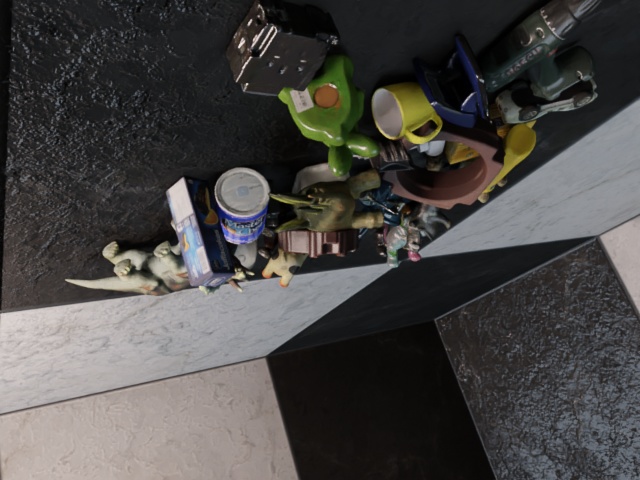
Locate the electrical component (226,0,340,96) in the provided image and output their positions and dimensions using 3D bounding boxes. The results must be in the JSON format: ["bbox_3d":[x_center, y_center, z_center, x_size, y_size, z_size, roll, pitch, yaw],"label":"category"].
[{"bbox_3d":[-0.056,-0.249,0.718,0.115,0.058,0.134,-2,155,-34],"label":"electrical component"}]

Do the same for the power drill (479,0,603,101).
[{"bbox_3d":[0.395,-0.317,0.905,0.232,0.086,0.207,-31,161,36],"label":"power drill"}]

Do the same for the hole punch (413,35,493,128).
[{"bbox_3d":[0.216,-0.246,0.872,0.092,0.142,0.115,-25,146,14],"label":"hole punch"}]

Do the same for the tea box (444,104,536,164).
[{"bbox_3d":[0.347,-0.228,1.123,0.170,0.068,0.098,-18,160,-5],"label":"tea box"}]

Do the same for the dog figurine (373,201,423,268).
[{"bbox_3d":[0.224,-0.048,1.468,0.108,0.192,0.219,-9,125,-16],"label":"dog figurine"}]

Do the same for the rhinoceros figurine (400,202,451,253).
[{"bbox_3d":[0.258,-0.057,1.312,0.112,0.073,0.190,3,116,-22],"label":"rhinoceros figurine"}]

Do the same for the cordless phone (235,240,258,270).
[{"bbox_3d":[-0.199,0.002,1.242,0.146,0.089,0.184,-5,152,-32],"label":"cordless phone"}]

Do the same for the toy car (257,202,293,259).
[{"bbox_3d":[-0.111,-0.024,1.251,0.053,0.089,0.202,28,157,2],"label":"toy car"}]

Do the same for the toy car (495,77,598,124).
[{"bbox_3d":[0.445,-0.282,1.052,0.202,0.073,0.056,-16,161,-8],"label":"toy car"}]

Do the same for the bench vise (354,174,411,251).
[{"bbox_3d":[0.121,-0.063,1.246,0.240,0.129,0.223,-55,168,25],"label":"bench vise"}]

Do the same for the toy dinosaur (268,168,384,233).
[{"bbox_3d":[0.012,-0.058,0.957,0.199,0.105,0.471,-10,177,-9],"label":"toy dinosaur"}]

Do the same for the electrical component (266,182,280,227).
[{"bbox_3d":[-0.104,-0.075,1.124,0.021,0.094,0.063,-9,-174,-23],"label":"electrical component"}]

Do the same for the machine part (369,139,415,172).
[{"bbox_3d":[0.128,-0.142,0.945,0.084,0.039,0.139,5,176,5],"label":"machine part"}]

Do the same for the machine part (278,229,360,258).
[{"bbox_3d":[-0.002,-0.004,1.161,0.179,0.056,0.179,0,-172,0],"label":"machine part"}]

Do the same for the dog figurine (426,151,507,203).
[{"bbox_3d":[0.313,-0.161,1.261,0.190,0.121,0.172,4,151,-17],"label":"dog figurine"}]

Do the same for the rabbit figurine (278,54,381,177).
[{"bbox_3d":[0.031,-0.188,0.849,0.121,0.159,0.170,-31,170,8],"label":"rabbit figurine"}]

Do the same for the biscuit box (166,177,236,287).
[{"bbox_3d":[-0.220,-0.014,0.987,0.059,0.203,0.062,-32,158,30],"label":"biscuit box"}]

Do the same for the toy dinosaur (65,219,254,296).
[{"bbox_3d":[-0.328,0.064,1.155,0.405,0.131,0.192,-15,135,22],"label":"toy dinosaur"}]

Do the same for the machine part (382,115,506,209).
[{"bbox_3d":[0.236,-0.160,1.043,0.201,0.087,0.201,14,146,-7],"label":"machine part"}]

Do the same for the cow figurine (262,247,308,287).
[{"bbox_3d":[-0.053,0.009,1.293,0.127,0.085,0.195,-55,180,43],"label":"cow figurine"}]
